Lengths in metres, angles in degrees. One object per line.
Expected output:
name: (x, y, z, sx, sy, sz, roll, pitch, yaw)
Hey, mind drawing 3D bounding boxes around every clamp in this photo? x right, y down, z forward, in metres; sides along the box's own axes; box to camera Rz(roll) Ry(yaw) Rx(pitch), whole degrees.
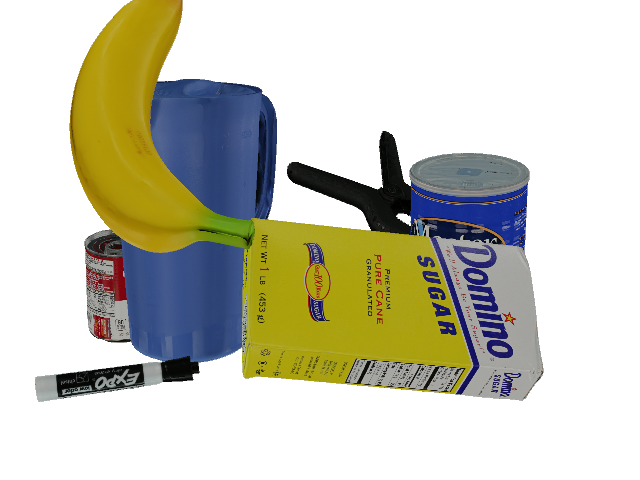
clamp: (0.069, -0.047, 1.266, 0.164, 0.036, 0.210, -16, 52, -29)

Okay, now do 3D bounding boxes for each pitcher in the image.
pitcher: (-0.111, -0.023, 0.956, 0.149, 0.243, 0.145, 0, 15, -5)

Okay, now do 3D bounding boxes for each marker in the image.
marker: (-0.152, 0.103, 0.802, 0.121, 0.020, 0.020, -7, 1, -10)

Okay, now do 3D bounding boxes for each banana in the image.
banana: (-0.085, -0.058, 0.508, 0.069, 0.198, 0.037, -5, -43, -16)

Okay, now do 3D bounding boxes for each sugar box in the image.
sugar box: (0.041, 0.041, 0.646, 0.176, 0.093, 0.048, 4, -35, -7)

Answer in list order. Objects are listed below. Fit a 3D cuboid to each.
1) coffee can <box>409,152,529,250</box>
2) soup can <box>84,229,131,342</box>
coffee can: (0.130, 0.004, 0.943, 0.103, 0.140, 0.103, -2, 21, 0)
soup can: (-0.212, 0.048, 1.119, 0.068, 0.102, 0.068, 2, 23, -1)
